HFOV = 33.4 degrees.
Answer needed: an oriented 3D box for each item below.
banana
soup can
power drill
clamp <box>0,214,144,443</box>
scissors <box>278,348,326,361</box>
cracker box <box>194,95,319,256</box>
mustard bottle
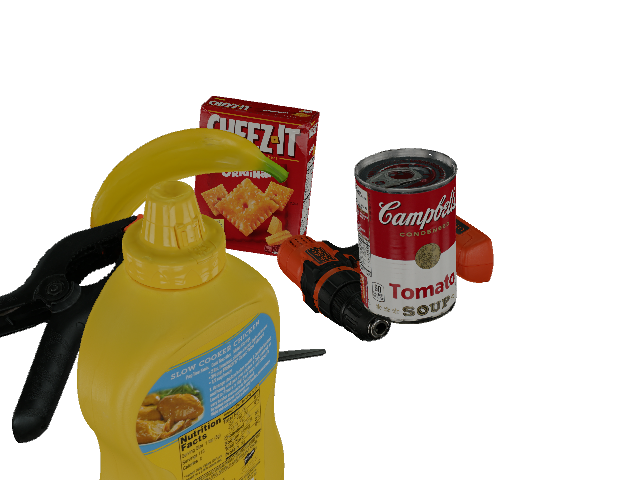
[{"bbox_3d":[-0.125,-0.050,0.869,0.198,0.069,0.037,-15,18,29],"label":"banana"},{"bbox_3d":[0.059,-0.003,0.725,0.068,0.102,0.068,-3,27,1],"label":"soup can"},{"bbox_3d":[0.072,0.028,1.041,0.187,0.057,0.185,-13,29,-24],"label":"power drill"},{"bbox_3d":[-0.178,0.042,0.690,0.120,0.171,0.039,25,-36,19],"label":"clamp"},{"bbox_3d":[-0.081,0.144,1.190,0.201,0.016,0.096,3,25,-14],"label":"scissors"},{"bbox_3d":[-0.097,-0.090,1.554,0.164,0.214,0.072,9,22,7],"label":"cracker box"},{"bbox_3d":[-0.058,0.061,0.460,0.058,0.192,0.096,28,42,35],"label":"mustard bottle"}]
